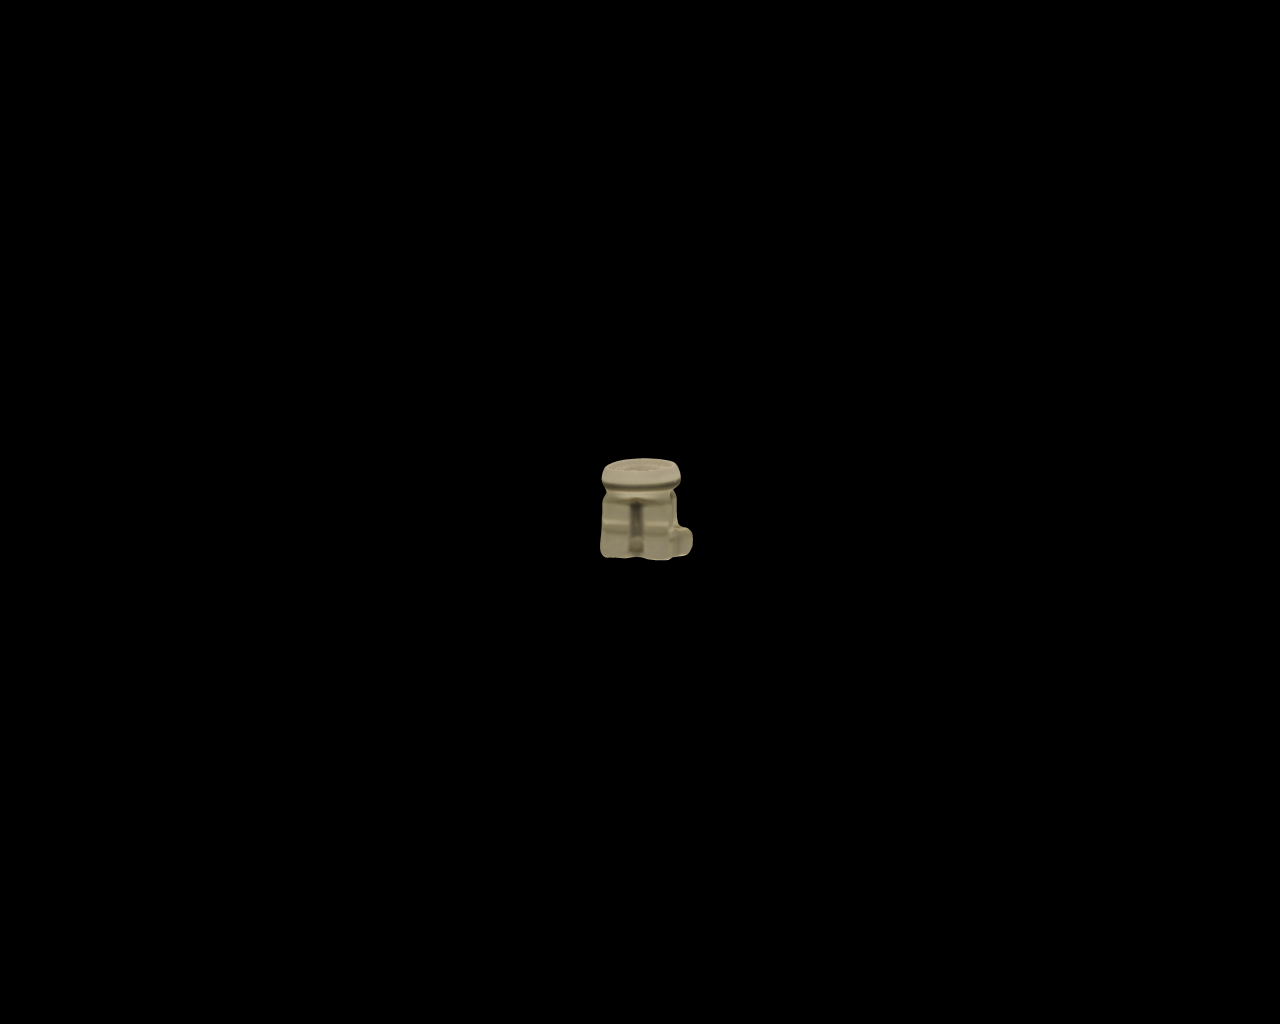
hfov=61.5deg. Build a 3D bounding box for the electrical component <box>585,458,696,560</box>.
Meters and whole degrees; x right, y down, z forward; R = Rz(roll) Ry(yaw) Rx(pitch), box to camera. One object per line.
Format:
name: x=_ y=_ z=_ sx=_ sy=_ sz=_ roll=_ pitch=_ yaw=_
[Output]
electrical component: x=0.001 y=-0.003 z=0.650 sx=0.066 sy=0.055 sz=0.048 roll=1 pitch=12 yaw=7
